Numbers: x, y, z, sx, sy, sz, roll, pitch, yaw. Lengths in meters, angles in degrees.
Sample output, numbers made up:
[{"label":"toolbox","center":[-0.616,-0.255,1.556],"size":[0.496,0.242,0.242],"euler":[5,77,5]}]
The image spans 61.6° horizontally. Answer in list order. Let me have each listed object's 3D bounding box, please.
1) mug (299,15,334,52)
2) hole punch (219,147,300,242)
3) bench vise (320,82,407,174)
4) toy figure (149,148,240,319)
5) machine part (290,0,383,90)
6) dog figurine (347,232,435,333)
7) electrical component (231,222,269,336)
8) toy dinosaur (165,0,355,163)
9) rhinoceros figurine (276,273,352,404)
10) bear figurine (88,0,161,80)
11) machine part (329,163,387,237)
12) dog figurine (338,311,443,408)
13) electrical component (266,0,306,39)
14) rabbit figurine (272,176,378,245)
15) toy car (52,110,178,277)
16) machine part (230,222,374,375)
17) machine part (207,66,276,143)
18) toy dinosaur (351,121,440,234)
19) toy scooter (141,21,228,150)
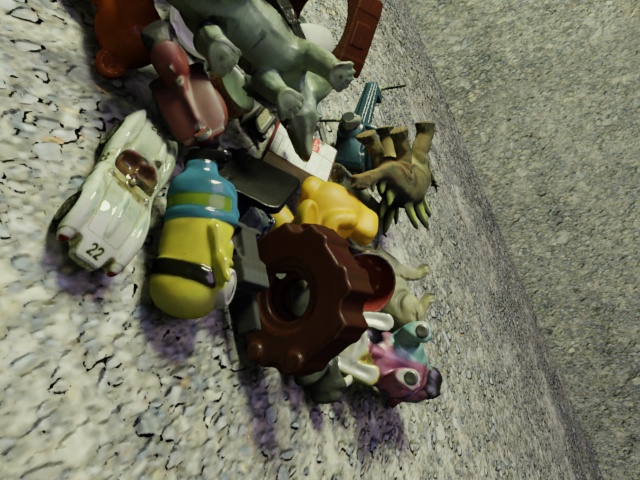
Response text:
[{"label":"mug","center":[-0.035,-0.410,1.094],"size":[0.107,0.081,0.109],"euler":[-24,97,-54]},{"label":"hole punch","center":[-0.102,-0.052,0.697],"size":[0.116,0.092,0.142],"euler":[29,34,2]},{"label":"bench vise","center":[0.084,-0.228,1.081],"size":[0.223,0.129,0.240],"euler":[49,54,-55]},{"label":"toy figure","center":[-0.131,-0.007,0.568],"size":[0.082,0.089,0.180],"euler":[77,11,-77]},{"label":"machine part","center":[-0.002,-0.382,0.956],"size":[0.087,0.202,0.200],"euler":[-6,119,-57]},{"label":"dog figurine","center":[0.098,0.075,0.964],"size":[0.190,0.121,0.172],"euler":[31,39,-30]},{"label":"electrical component","center":[-0.101,0.048,0.618],"size":[0.047,0.075,0.119],"euler":[26,51,-54]},{"label":"toy dinosaur","center":[-0.096,-0.254,0.661],"size":[0.404,0.131,0.192],"euler":[38,5,-42]},{"label":"rhinoceros figurine","center":[-0.014,0.124,0.715],"size":[0.112,0.073,0.190],"euler":[-3,80,-63]},{"label":"bear figurine","center":[-0.225,-0.290,0.595],"size":[0.120,0.132,0.196],"euler":[-23,86,-40]},{"label":"machine part","center":[0.058,-0.069,1.003],"size":[0.243,0.079,0.079],"euler":[37,39,-45]},{"label":"dog figurine","center":[0.102,0.200,0.850],"size":[0.219,0.192,0.108],"euler":[80,22,-62]},{"label":"electrical component","center":[-0.093,-0.349,0.896],"size":[0.134,0.115,0.058],"euler":[61,24,-16]},{"label":"rabbit figurine","center":[-0.002,-0.002,0.802],"size":[0.162,0.122,0.173],"euler":[51,49,-42]},{"label":"toy car","center":[-0.196,-0.052,0.534],"size":[0.073,0.056,0.202],"euler":[48,32,-34]},{"label":"machine part","center":[-0.027,0.066,0.627],"size":[0.056,0.179,0.179],"euler":[19,54,-54]},{"label":"machine part","center":[-0.118,-0.226,0.842],"size":[0.138,0.039,0.084],"euler":[55,37,-28]},{"label":"toy dinosaur","center":[0.161,-0.120,1.011],"size":[0.471,0.105,0.198],"euler":[-26,115,-59]},{"label":"toy scooter","center":[-0.145,-0.148,0.620],"size":[0.135,0.075,0.183],"euler":[62,-5,16]}]
